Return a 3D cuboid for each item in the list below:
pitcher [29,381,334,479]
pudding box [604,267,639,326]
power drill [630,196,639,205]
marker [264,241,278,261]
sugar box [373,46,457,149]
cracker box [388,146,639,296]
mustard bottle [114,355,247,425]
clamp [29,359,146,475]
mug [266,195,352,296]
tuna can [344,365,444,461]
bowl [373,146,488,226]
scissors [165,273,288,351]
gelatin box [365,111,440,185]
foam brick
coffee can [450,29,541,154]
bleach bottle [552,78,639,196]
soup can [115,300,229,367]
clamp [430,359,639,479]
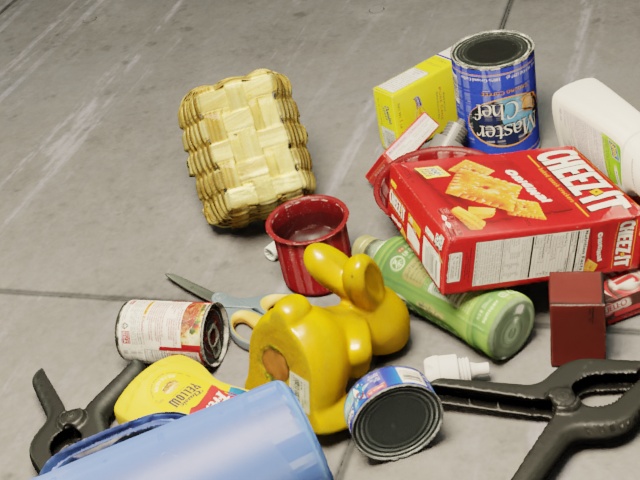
[{"bbox_3d":[-0.120,0.205,0.879,0.242,0.145,0.149,-24,80,-8],"label":"pitcher"},{"bbox_3d":[0.301,0.032,1.099,0.090,0.039,0.113,-19,35,-8],"label":"pudding box"},{"bbox_3d":[0.444,-0.076,1.195,0.188,0.057,0.184,9,44,32],"label":"power drill"},{"bbox_3d":[-0.021,-0.015,1.280,0.020,0.020,0.121,19,46,37],"label":"marker"},{"bbox_3d":[0.154,-0.191,1.411,0.176,0.093,0.048,-30,39,-23],"label":"sugar box"},{"bbox_3d":[0.195,-0.027,1.084,0.213,0.072,0.164,-7,32,-14],"label":"cracker box"},{"bbox_3d":[-0.099,0.176,1.001,0.192,0.058,0.096,21,44,37],"label":"mustard bottle"},{"bbox_3d":[-0.231,0.180,1.053,0.120,0.039,0.171,-16,39,4],"label":"clamp"},{"bbox_3d":[-0.008,0.001,1.198,0.093,0.081,0.117,-10,35,3],"label":"mug"},{"bbox_3d":[0.065,0.155,0.957,0.086,0.086,0.034,-17,34,-7],"label":"tuna can"},{"bbox_3d":[0.143,-0.042,1.229,0.162,0.055,0.162,-4,39,3],"label":"bowl"},{"bbox_3d":[-0.090,0.064,1.193,0.096,0.016,0.202,-25,37,-21],"label":"scissors"},{"bbox_3d":[0.101,-0.109,1.319,0.030,0.073,0.089,43,65,1],"label":"gelatin box"},{"bbox_3d":[0.246,0.076,1.021,0.053,0.078,0.051,-1,35,12],"label":"foam brick"},{"bbox_3d":[0.219,-0.176,1.328,0.103,0.140,0.103,-8,35,6],"label":"coffee can"},{"bbox_3d":[0.319,-0.089,1.110,0.068,0.102,0.251,-22,26,0],"label":"bleach bottle"},{"bbox_3d":[-0.155,0.097,1.120,0.102,0.068,0.068,1,37,19],"label":"soup can"},{"bbox_3d":[0.215,0.160,0.946,0.210,0.036,0.164,-13,36,-6],"label":"clamp"}]
